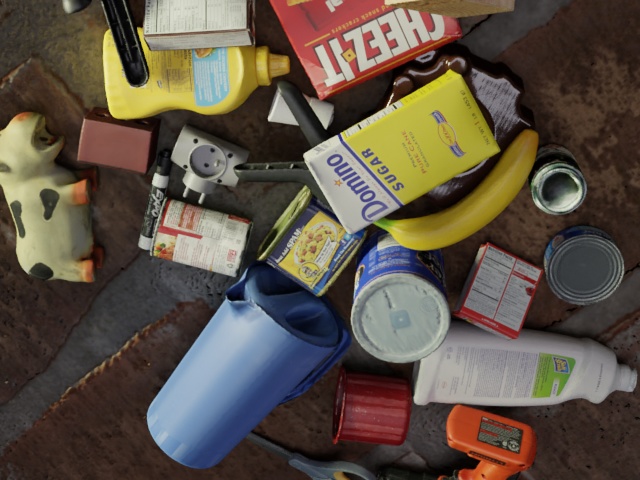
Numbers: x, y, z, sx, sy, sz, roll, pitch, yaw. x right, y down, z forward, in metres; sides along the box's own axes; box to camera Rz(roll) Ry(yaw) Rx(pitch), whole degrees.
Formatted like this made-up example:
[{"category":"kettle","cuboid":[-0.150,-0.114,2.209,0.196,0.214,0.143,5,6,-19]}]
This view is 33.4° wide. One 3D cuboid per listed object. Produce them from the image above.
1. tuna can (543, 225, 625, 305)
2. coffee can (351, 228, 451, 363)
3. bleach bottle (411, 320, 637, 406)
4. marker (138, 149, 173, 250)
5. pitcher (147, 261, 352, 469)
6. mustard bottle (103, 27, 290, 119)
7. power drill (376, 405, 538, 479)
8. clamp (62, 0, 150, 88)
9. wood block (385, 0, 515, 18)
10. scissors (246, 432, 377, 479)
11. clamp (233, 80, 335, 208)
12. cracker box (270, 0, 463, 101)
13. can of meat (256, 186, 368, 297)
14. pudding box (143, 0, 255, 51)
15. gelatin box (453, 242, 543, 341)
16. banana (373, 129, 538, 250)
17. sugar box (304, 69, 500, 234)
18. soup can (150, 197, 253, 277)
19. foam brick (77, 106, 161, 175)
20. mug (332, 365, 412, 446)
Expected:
[{"category":"tuna can","cuboid":[0.294,0.027,1.194,0.086,0.033,0.086,2,113,4]},{"category":"coffee can","cuboid":[0.087,0.056,1.163,0.103,0.140,0.103,1,113,3]},{"category":"bleach bottle","cuboid":[0.237,0.153,1.236,0.251,0.068,0.103,7,111,-1]},{"category":"marker","cuboid":[-0.185,-0.046,1.206,0.020,0.020,0.121,15,113,-3]},{"category":"pitcher","cuboid":[-0.085,0.153,1.233,0.149,0.144,0.243,40,114,1]},{"category":"mustard bottle","cuboid":[-0.127,-0.180,1.123,0.191,0.058,0.096,-2,95,5]},{"category":"power drill","cuboid":[0.167,0.274,1.266,0.184,0.057,0.188,15,138,3]},{"category":"clamp","cuboid":[-0.216,-0.270,1.037,0.036,0.164,0.210,-12,77,8]},{"category":"wood block","cuboid":[0.128,-0.317,0.984,0.090,0.091,0.206,2,94,-31]},{"category":"scissors","cuboid":[-0.012,0.270,1.312,0.201,0.016,0.096,38,137,-11]},{"category":"clamp","cuboid":[-0.005,-0.076,1.126,0.171,0.039,0.120,37,120,-6]},{"category":"cracker box","cuboid":[0.027,-0.271,1.068,0.164,0.072,0.213,-23,110,13]},{"category":"can of meat","cuboid":[-0.008,0.001,1.191,0.084,0.057,0.102,34,107,-12]},{"category":"pudding box","cuboid":[-0.123,-0.242,1.086,0.113,0.039,0.090,-2,75,7]},{"category":"gelatin box","cuboid":[0.199,0.057,1.194,0.073,0.030,0.089,25,76,-7]},{"category":"banana","cuboid":[0.153,-0.040,1.118,0.198,0.037,0.069,-30,112,16]},{"category":"sugar box","cuboid":[0.082,-0.088,1.077,0.176,0.048,0.093,-31,106,3]},{"category":"soup can","cuboid":[-0.131,-0.002,1.194,0.102,0.068,0.068,15,113,-3]},{"category":"foam brick","cuboid":[-0.218,-0.109,1.165,0.078,0.053,0.051,10,113,-1]},{"category":"mug","cuboid":[0.059,0.204,1.264,0.081,0.093,0.117,7,144,-4]}]
